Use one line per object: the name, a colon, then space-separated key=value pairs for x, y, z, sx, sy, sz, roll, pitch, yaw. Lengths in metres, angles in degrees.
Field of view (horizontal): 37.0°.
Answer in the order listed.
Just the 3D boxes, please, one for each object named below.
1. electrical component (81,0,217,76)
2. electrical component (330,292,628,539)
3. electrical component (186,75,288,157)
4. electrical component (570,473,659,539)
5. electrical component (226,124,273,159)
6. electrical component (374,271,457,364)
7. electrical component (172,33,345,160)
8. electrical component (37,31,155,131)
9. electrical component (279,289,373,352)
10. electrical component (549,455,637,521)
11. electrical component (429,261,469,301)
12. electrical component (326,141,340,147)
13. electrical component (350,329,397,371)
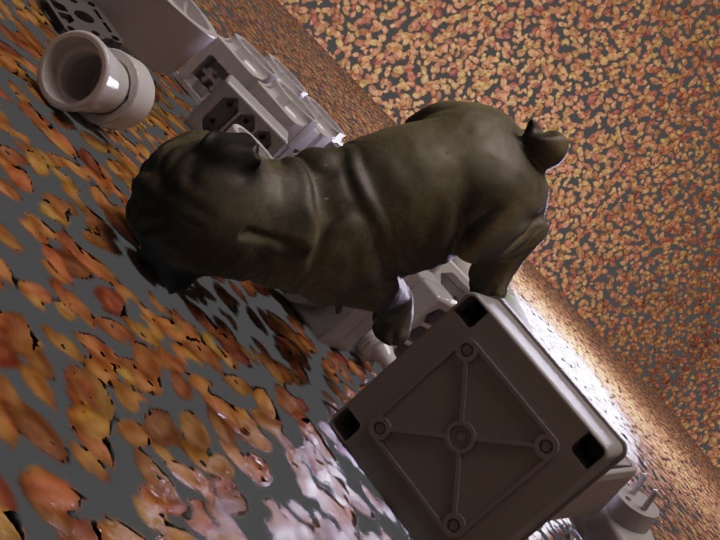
electrical component: x=-0.168 y=-0.195 z=0.813 sx=0.108 sy=0.060 sz=0.108 roll=46 pitch=10 yaw=-11
electrical component: x=0.060 y=0.085 z=0.554 sx=0.108 sy=0.109 sz=0.056 roll=51 pitch=13 yaw=20
electrical component: x=-0.096 y=-0.116 z=0.852 sx=0.066 sy=0.047 sz=0.076 roll=45 pitch=10 yaw=-15
electrical component: x=0.207 y=0.195 z=0.839 sx=0.043 sy=0.079 sz=0.077 roll=18 pitch=22 yaw=-23
electrical component: x=-0.085 y=-0.067 z=0.709 sx=0.040 sy=0.046 sz=0.040 roll=46 pitch=10 yaw=-10
electrical component: x=0.019 y=0.019 z=0.762 sx=0.076 sy=0.066 sz=0.047 roll=52 pitch=11 yaw=26
electrical component: x=-0.083 y=-0.148 z=0.991 sx=0.105 sy=0.060 sz=0.186 roll=49 pitch=10 yaw=8
electrical component: x=-0.146 y=-0.104 z=0.602 sx=0.045 sy=0.045 sz=0.055 roll=50 pitch=10 yaw=16
electrical component: x=-0.027 y=0.006 z=0.669 sx=0.065 sy=0.047 sz=0.077 roll=53 pitch=11 yaw=27
electrical component: x=0.152 y=0.143 z=0.801 sx=0.096 sy=0.061 sz=0.061 roll=6 pitch=39 yaw=-45
electrical component: x=0.050 y=0.030 z=0.876 sx=0.047 sy=0.065 sz=0.077 roll=45 pitch=-19 yaw=-15
electrical component: x=-0.020 y=-0.073 z=0.977 sx=0.078 sy=0.057 sz=0.058 roll=36 pitch=15 yaw=-48
electrical component: x=0.008 y=0.044 z=0.709 sx=0.035 sy=0.035 sz=0.061 roll=33 pitch=20 yaw=-55
